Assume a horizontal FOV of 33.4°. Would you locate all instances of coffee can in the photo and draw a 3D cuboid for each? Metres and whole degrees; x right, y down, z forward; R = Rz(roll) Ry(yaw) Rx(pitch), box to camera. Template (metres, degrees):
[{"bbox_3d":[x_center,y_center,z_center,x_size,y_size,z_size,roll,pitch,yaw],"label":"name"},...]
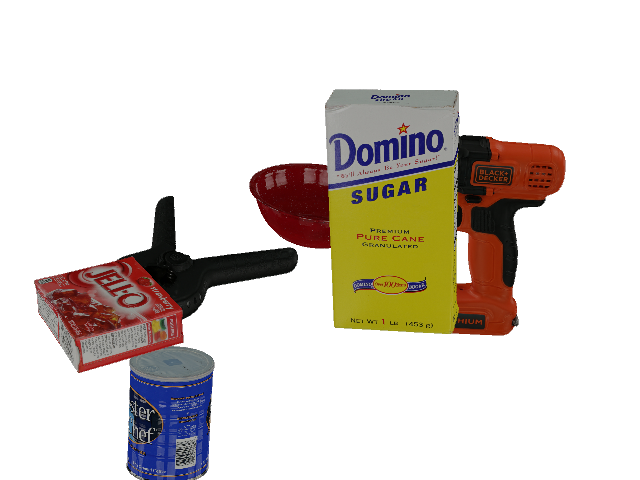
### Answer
[{"bbox_3d":[-0.185,0.213,1.311,0.103,0.140,0.103,4,15,-1],"label":"coffee can"}]

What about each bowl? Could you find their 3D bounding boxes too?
[{"bbox_3d":[-0.006,-0.035,1.247,0.162,0.055,0.162,6,26,-3],"label":"bowl"}]

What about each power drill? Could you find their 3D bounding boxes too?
[{"bbox_3d":[0.122,-0.007,0.980,0.184,0.188,0.057,4,26,1],"label":"power drill"}]

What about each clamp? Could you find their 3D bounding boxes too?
[{"bbox_3d":[-0.144,0.024,1.018,0.165,0.036,0.209,26,37,27],"label":"clamp"}]

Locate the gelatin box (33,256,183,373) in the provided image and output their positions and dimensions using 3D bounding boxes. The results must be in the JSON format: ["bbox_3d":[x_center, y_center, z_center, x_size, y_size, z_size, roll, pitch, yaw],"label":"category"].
[{"bbox_3d":[-0.142,0.046,0.709,0.073,0.030,0.089,-14,30,-26],"label":"gelatin box"}]

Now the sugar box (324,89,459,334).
[{"bbox_3d":[0.053,-0.020,0.778,0.093,0.176,0.048,1,25,12],"label":"sugar box"}]
